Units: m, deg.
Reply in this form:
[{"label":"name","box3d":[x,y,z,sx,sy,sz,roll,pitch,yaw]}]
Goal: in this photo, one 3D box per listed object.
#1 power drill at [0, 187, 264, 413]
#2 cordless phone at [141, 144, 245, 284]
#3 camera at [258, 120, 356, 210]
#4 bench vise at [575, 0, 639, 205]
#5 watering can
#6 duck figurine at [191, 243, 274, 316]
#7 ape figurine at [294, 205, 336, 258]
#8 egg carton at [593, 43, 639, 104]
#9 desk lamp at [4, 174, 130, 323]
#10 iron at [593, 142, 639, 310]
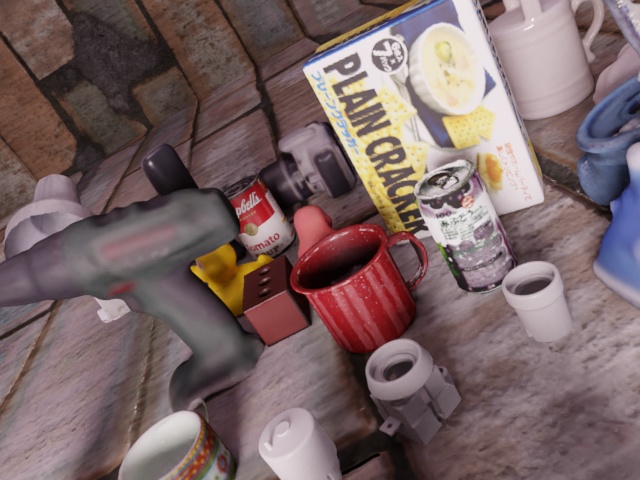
[{"label":"power drill","box3d":[-0.159,0.060,0.541,0.229,0.209,0.075,-31,25,0]},{"label":"cordless phone","box3d":[-0.202,-0.022,0.769,0.093,0.185,0.148,2,41,49]},{"label":"camera","box3d":[-0.031,-0.111,0.843,0.136,0.101,0.143,-28,25,7]},{"label":"bench vise","box3d":[0.268,-0.127,0.396,0.206,0.220,0.121,-14,30,32]},{"label":"watering can","box3d":[0.241,-0.247,0.679,0.173,0.194,0.100,-33,25,-4]},{"label":"duck figurine","box3d":[-0.106,0.036,0.672,0.104,0.086,0.077,-23,26,16]},{"label":"ape figurine","box3d":[0.006,0.002,0.603,0.077,0.092,0.076,-13,30,33]},{"label":"egg carton","box3d":[0.347,-0.158,0.544,0.107,0.069,0.149,-44,28,-26]},{"label":"desk lamp","box3d":[-0.335,0.013,0.818,0.118,0.214,0.203,-32,25,-1]},{"label":"iron","box3d":[0.254,-0.018,0.304,0.119,0.142,0.257,-44,28,-26]}]
